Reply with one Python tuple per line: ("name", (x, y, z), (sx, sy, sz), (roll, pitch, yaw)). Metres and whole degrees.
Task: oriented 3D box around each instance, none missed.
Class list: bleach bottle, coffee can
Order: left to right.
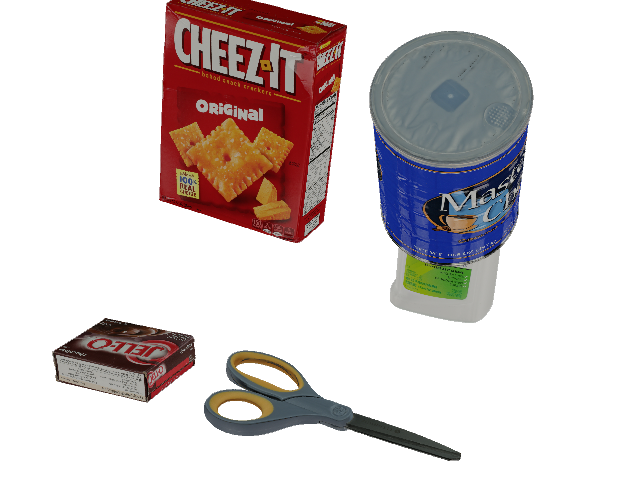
("coffee can", (0.088, -0.059, 0.730), (0.103, 0.103, 0.140), (0, -28, 7))
("bleach bottle", (0.120, -0.050, 0.989), (0.103, 0.251, 0.068), (12, 30, 22))

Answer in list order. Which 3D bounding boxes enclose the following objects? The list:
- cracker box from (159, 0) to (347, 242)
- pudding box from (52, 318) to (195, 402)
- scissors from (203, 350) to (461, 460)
("cracker box", (-0.072, -0.120, 1.042), (0.164, 0.214, 0.072), (18, 33, 19))
("pudding box", (-0.196, 0.118, 1.070), (0.114, 0.039, 0.089), (6, 20, 24))
("scissors", (-0.004, 0.140, 0.805), (0.202, 0.016, 0.096), (26, 40, 31))
